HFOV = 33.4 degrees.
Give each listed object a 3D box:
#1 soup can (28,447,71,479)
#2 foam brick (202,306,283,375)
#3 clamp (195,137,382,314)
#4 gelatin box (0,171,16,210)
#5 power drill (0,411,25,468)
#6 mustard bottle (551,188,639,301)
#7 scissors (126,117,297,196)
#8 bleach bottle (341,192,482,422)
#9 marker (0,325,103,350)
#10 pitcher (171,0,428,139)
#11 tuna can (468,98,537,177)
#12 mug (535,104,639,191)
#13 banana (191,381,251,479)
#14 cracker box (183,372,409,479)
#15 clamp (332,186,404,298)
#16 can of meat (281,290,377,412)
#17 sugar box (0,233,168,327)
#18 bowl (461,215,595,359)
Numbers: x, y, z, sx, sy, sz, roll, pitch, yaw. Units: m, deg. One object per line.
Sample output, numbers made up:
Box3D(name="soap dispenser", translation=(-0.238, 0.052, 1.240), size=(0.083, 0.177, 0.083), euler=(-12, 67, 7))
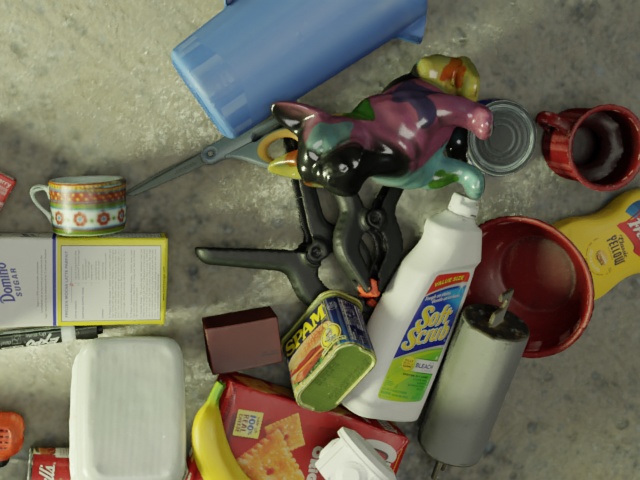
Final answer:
Box3D(name="soup can", translation=(-0.252, 0.251, 1.106), size=(0.102, 0.068, 0.068), euler=(5, 97, -15))
Box3D(name="foam brick", translation=(-0.083, 0.106, 1.131), size=(0.078, 0.051, 0.053), euler=(-9, 101, -11))
Box3D(name="clamp", translation=(-0.007, 0.001, 1.139), size=(0.209, 0.036, 0.164), euler=(34, 83, -18))
Box3D(name="gelatin box", translation=(-0.358, -0.049, 1.056), size=(0.089, 0.030, 0.073), euler=(30, 91, -15))
Box3D(name="power drill", translation=(-0.398, 0.260, 1.078), size=(0.184, 0.057, 0.188), euler=(4, 97, -14))
Box3D(name="mustard bottle", translation=(0.353, -0.005, 1.210), size=(0.191, 0.058, 0.096), euler=(-23, 101, -9))
Box3D(name="scissors", translation=(-0.095, -0.078, 1.102), size=(0.201, 0.016, 0.096), euler=(-40, 75, -5))
Box3D(name="bleach bottle", translation=(0.104, 0.068, 1.137), size=(0.102, 0.068, 0.251), euler=(13, 104, -37))
Box3D(name="marker", translation=(-0.285, 0.099, 1.100), size=(0.121, 0.020, 0.020), euler=(-6, 99, -12))
Box3D(name="pitcher", translation=(-0.029, -0.219, 1.060), size=(0.243, 0.149, 0.145), euler=(-36, 146, -3))
Box3D(name="tuna can", translation=(0.193, -0.112, 1.170), size=(0.086, 0.034, 0.086), euler=(-2, 99, -13))
Box3D(name="mug", translation=(0.286, -0.108, 1.166), size=(0.117, 0.081, 0.093), euler=(25, 92, -16))
Box3D(name="banana", translation=(-0.077, 0.242, 1.083), size=(0.069, 0.037, 0.198), euler=(-32, 105, -5))
Box3D(name="cracker box", translation=(-0.033, 0.250, 1.153), size=(0.213, 0.072, 0.164), euler=(20, 94, -16))
Box3D(name="clamp", translation=(0.041, -0.028, 1.124), size=(0.120, 0.039, 0.171), euler=(10, 78, -17))
Box3D(name="can of meat", translation=(0.009, 0.118, 1.117), size=(0.057, 0.084, 0.102), euler=(26, 117, -30))
Box3D(name="sugar box", translation=(-0.245, 0.040, 1.088), size=(0.176, 0.048, 0.093), euler=(1, 98, -9))
Box3D(name="bowl", translation=(0.228, 0.045, 1.165), size=(0.162, 0.055, 0.162), euler=(11, 111, 29))
